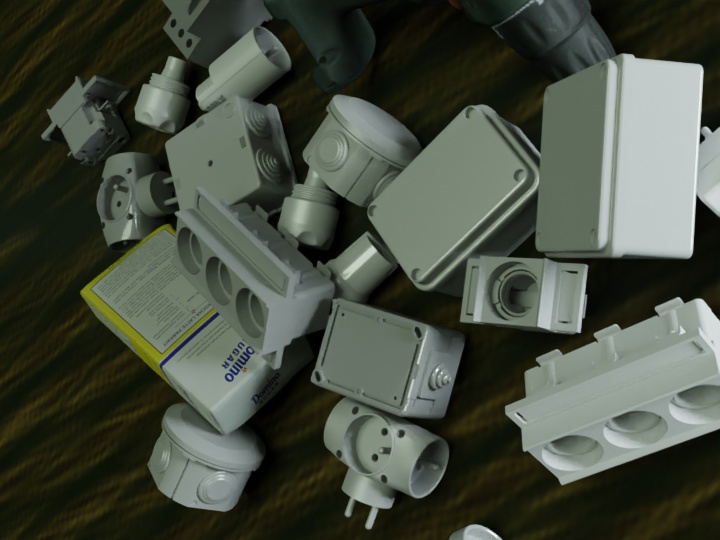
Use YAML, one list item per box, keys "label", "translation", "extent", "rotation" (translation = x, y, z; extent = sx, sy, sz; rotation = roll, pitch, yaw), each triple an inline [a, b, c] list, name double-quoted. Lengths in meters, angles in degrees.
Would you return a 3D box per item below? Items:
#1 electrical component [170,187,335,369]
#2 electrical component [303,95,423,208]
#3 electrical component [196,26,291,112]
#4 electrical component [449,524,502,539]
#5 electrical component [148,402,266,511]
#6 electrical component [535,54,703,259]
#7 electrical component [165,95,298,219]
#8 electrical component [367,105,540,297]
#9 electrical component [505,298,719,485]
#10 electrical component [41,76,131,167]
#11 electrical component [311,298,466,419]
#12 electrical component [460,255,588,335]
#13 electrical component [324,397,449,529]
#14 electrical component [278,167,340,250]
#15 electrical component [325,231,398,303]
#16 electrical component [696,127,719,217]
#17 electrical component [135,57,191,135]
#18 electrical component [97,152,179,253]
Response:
- label: "electrical component"
  translation: [-0.077, 0.001, 0.770]
  extent: [0.121, 0.063, 0.078]
  rotation: [41, 133, 37]
- label: "electrical component"
  translation: [0.004, -0.083, 0.761]
  extent: [0.080, 0.080, 0.051]
  rotation: [49, 115, 31]
- label: "electrical component"
  translation: [-0.100, -0.155, 0.869]
  extent: [0.081, 0.043, 0.043]
  rotation: [-34, 63, 25]
- label: "electrical component"
  translation: [0.066, 0.195, 0.684]
  extent: [0.055, 0.048, 0.066]
  rotation: [-52, 56, 25]
- label: "electrical component"
  translation: [-0.115, 0.138, 0.802]
  extent: [0.080, 0.080, 0.051]
  rotation: [36, 108, 34]
- label: "electrical component"
  translation: [0.147, -0.060, 0.622]
  extent: [0.109, 0.056, 0.108]
  rotation: [-176, 89, -81]
- label: "electrical component"
  translation: [-0.103, -0.080, 0.853]
  extent: [0.100, 0.048, 0.099]
  rotation: [-28, 67, 29]
- label: "electrical component"
  translation: [0.070, -0.045, 0.719]
  extent: [0.113, 0.057, 0.078]
  rotation: [-45, 59, 20]
- label: "electrical component"
  translation: [0.157, 0.070, 0.627]
  extent: [0.121, 0.079, 0.063]
  rotation: [-28, 37, 28]
- label: "electrical component"
  translation: [-0.241, -0.131, 0.966]
  extent: [0.081, 0.042, 0.063]
  rotation: [-42, 64, 22]
- label: "electrical component"
  translation: [0.027, 0.062, 0.727]
  extent: [0.096, 0.061, 0.061]
  rotation: [16, 91, 36]
- label: "electrical component"
  translation: [0.108, 0.017, 0.676]
  extent: [0.081, 0.064, 0.042]
  rotation: [4, 84, 36]
- label: "electrical component"
  translation: [0.011, 0.136, 0.734]
  extent: [0.077, 0.044, 0.079]
  rotation: [23, 94, 36]
- label: "electrical component"
  translation: [-0.036, -0.048, 0.803]
  extent: [0.043, 0.043, 0.062]
  rotation: [11, 85, 36]
- label: "electrical component"
  translation: [0.000, 0.000, 0.772]
  extent: [0.046, 0.040, 0.040]
  rotation: [-43, 60, 15]
- label: "electrical component"
  translation: [0.218, -0.058, 0.618]
  extent: [0.047, 0.066, 0.076]
  rotation: [-44, 30, 20]
- label: "electrical component"
  translation: [-0.164, -0.149, 0.913]
  extent: [0.043, 0.043, 0.062]
  rotation: [20, 92, 36]
- label: "electrical component"
  translation: [-0.179, -0.060, 0.905]
  extent: [0.079, 0.044, 0.077]
  rotation: [-14, 73, 32]
